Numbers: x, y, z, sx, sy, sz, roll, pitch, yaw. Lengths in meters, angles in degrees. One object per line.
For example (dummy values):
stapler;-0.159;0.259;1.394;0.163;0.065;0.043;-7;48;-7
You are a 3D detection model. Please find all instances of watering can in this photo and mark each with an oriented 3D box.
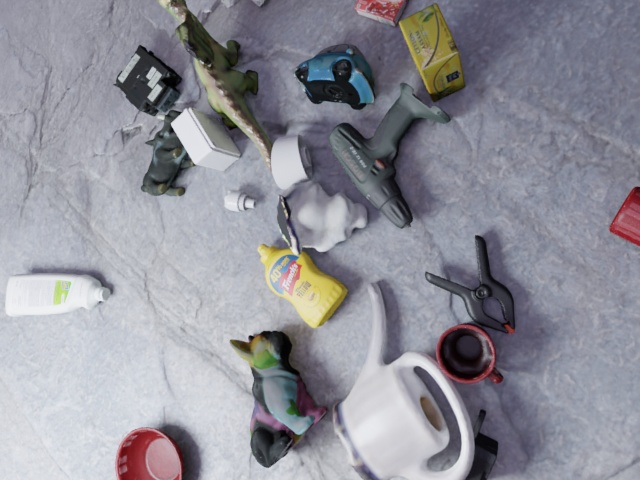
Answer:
watering can;0.114;0.266;0.894;0.222;0.103;0.354;-40;58;16

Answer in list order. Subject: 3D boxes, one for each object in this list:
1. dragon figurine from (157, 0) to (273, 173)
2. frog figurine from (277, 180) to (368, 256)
dragon figurine;-0.204;-0.318;0.986;0.121;0.241;0.415;-34;74;10
frog figurine;0.003;-0.049;0.971;0.160;0.121;0.138;-16;83;-19
